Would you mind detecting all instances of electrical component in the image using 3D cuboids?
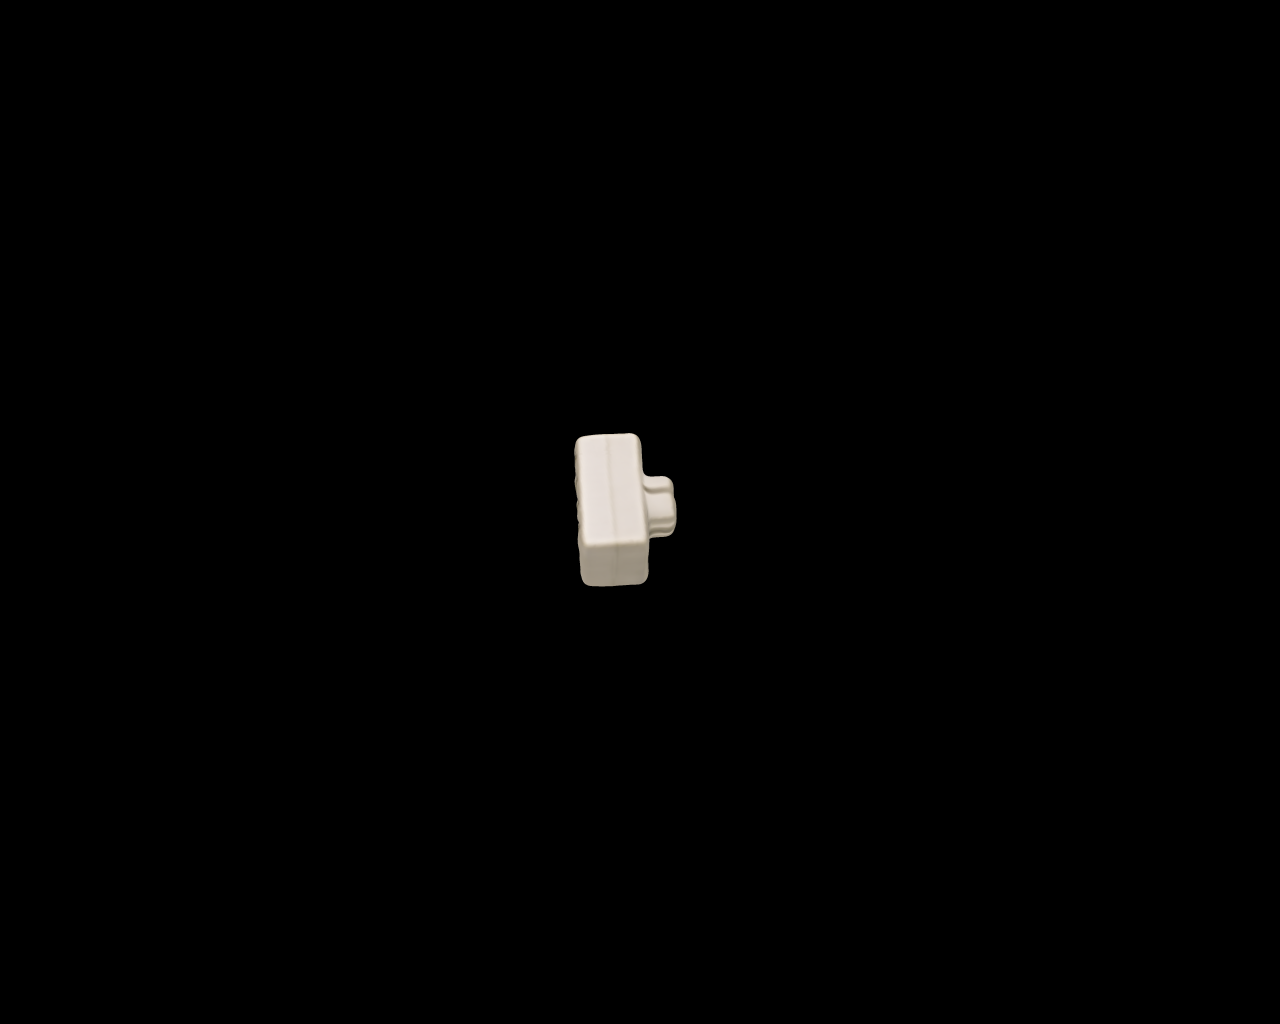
[{"bbox_3d":[0.001,-0.003,0.650,0.076,0.083,0.047,-3,-36,-2],"label":"electrical component"}]
